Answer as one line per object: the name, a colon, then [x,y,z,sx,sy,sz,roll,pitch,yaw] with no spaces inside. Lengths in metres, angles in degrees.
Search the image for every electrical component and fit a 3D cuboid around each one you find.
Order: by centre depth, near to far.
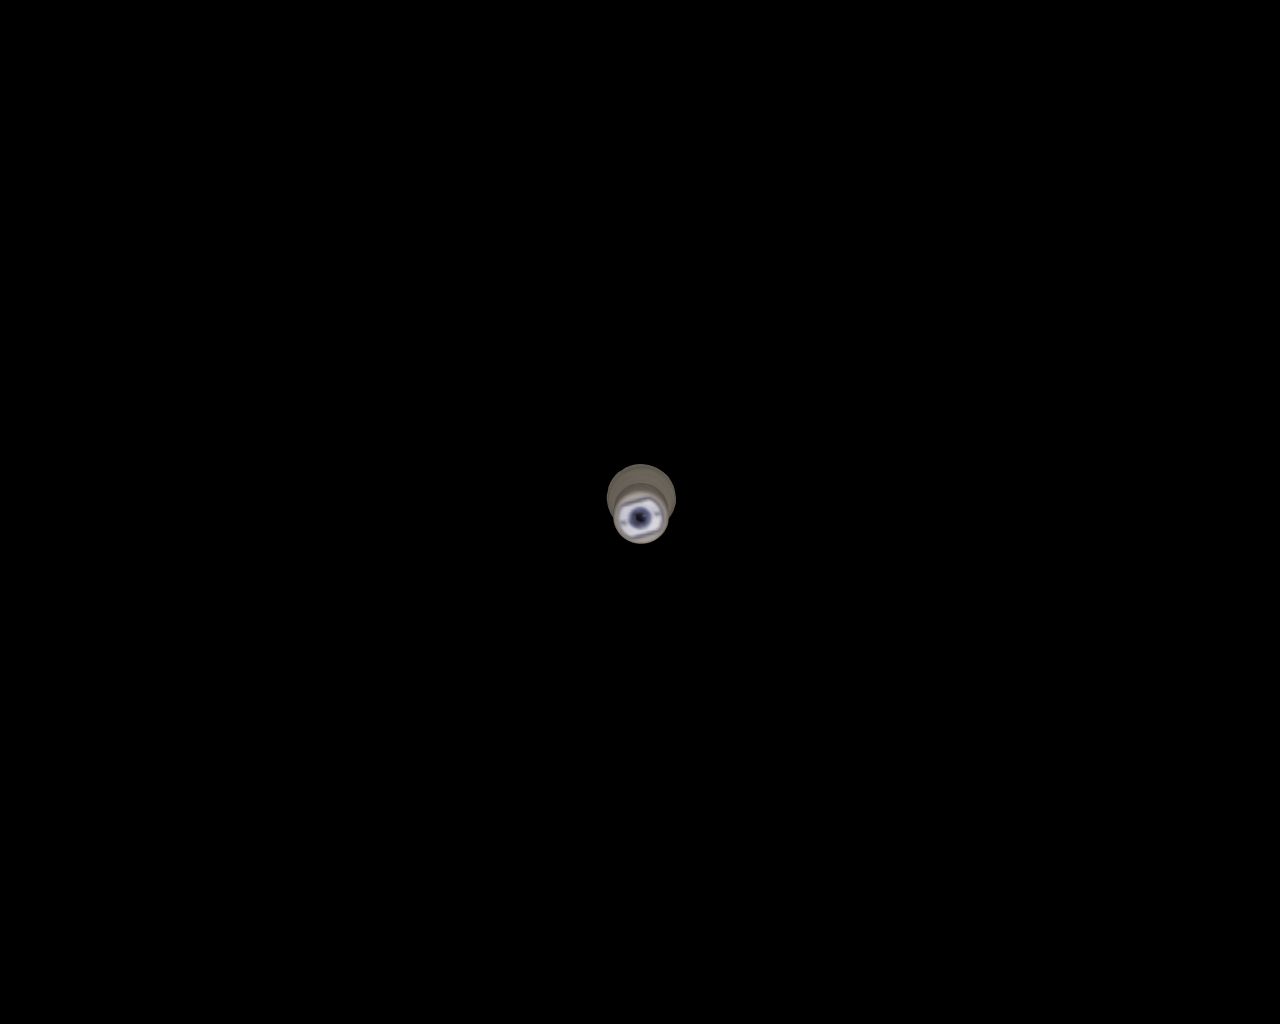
electrical component: [0.001,-0.003,0.650,0.044,0.044,0.065,0,12,0]
